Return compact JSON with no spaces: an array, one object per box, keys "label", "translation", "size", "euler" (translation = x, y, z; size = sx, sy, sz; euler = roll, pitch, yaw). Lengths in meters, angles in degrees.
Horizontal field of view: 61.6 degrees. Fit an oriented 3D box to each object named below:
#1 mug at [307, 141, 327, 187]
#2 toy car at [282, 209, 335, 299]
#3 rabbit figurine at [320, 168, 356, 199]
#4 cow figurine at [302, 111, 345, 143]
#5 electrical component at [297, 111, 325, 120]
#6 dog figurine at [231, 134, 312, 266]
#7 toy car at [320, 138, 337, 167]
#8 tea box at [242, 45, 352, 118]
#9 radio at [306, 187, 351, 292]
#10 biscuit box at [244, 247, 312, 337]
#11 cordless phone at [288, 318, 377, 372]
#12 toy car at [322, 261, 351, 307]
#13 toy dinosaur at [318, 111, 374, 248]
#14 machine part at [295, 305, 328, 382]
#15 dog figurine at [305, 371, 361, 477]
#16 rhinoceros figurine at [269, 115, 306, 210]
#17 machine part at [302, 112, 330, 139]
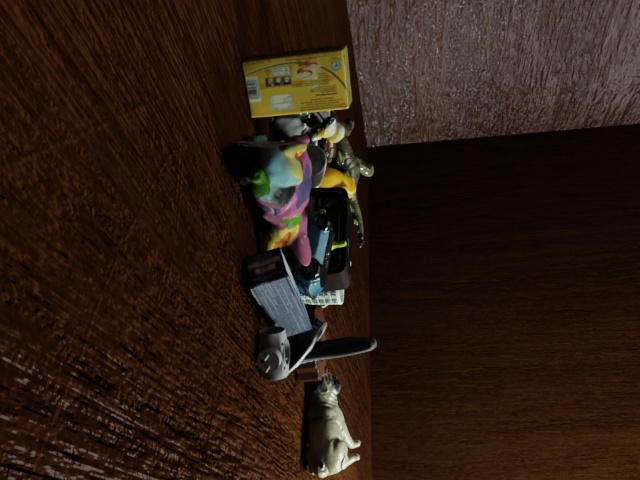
[{"label":"mug","translation":[-0.026,-0.167,1.221],"size":[0.107,0.081,0.109],"euler":[92,3,-67]},{"label":"toy car","translation":[-0.033,0.022,0.979],"size":[0.109,0.103,0.161],"euler":[62,37,-75]},{"label":"rabbit figurine","translation":[0.021,-0.087,1.323],"size":[0.162,0.122,0.173],"euler":[35,50,-70]},{"label":"cow figurine","translation":[-0.018,-0.264,1.121],"size":[0.167,0.068,0.098],"euler":[46,34,-8]},{"label":"electrical component","translation":[-0.046,-0.282,1.014],"size":[0.058,0.115,0.134],"euler":[72,15,-49]},{"label":"dog figurine","translation":[-0.066,-0.053,0.849],"size":[0.191,0.109,0.219],"euler":[-69,157,-70]},{"label":"toy car","translation":[0.013,-0.217,1.345],"size":[0.202,0.053,0.089],"euler":[125,-10,-73]},{"label":"tea box","translation":[-0.036,-0.264,0.897],"size":[0.068,0.170,0.098],"euler":[-74,160,-63]},{"label":"radio","translation":[-0.002,-0.003,1.123],"size":[0.073,0.131,0.230],"euler":[75,15,-55]},{"label":"biscuit box","translation":[-0.065,0.093,0.883],"size":[0.202,0.063,0.059],"euler":[73,-2,-55]},{"label":"cordless phone","translation":[0.016,0.189,1.008],"size":[0.146,0.184,0.088],"euler":[-9,91,-80]},{"label":"toy car","translation":[0.024,0.090,1.304],"size":[0.073,0.056,0.201],"euler":[-93,-160,-43]},{"label":"toy dinosaur","translation":[0.062,-0.209,1.532],"size":[0.198,0.105,0.471],"euler":[-15,82,-60]},{"label":"machine part","translation":[-0.020,0.222,1.173],"size":[0.179,0.056,0.179],"euler":[-5,91,-80]},{"label":"dog figurine","translation":[0.004,0.399,1.187],"size":[0.172,0.121,0.190],"euler":[-43,115,-82]},{"label":"rhinoceros figurine","translation":[-0.056,-0.131,0.964],"size":[0.112,0.073,0.190],"euler":[-70,163,-56]},{"label":"machine part","translation":[-0.021,-0.291,1.285],"size":[0.243,0.079,0.079],"euler":[-74,158,-67]}]
